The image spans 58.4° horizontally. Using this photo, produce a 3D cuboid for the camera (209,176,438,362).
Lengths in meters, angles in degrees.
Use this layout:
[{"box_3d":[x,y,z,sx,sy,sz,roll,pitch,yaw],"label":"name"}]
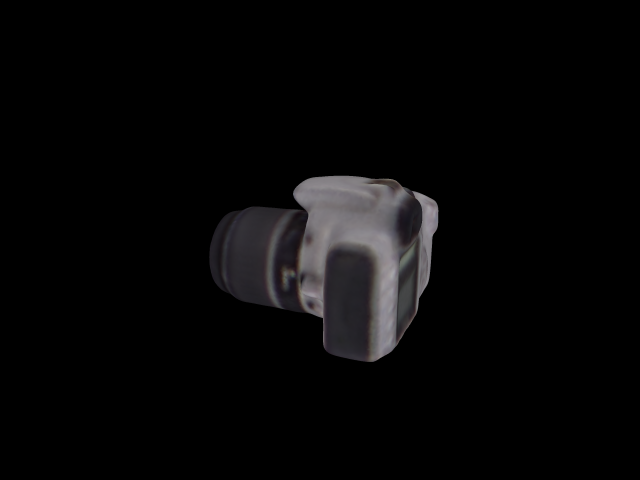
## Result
[{"box_3d":[0.004,0.001,0.400,0.136,0.101,0.143,7,19,21],"label":"camera"}]
